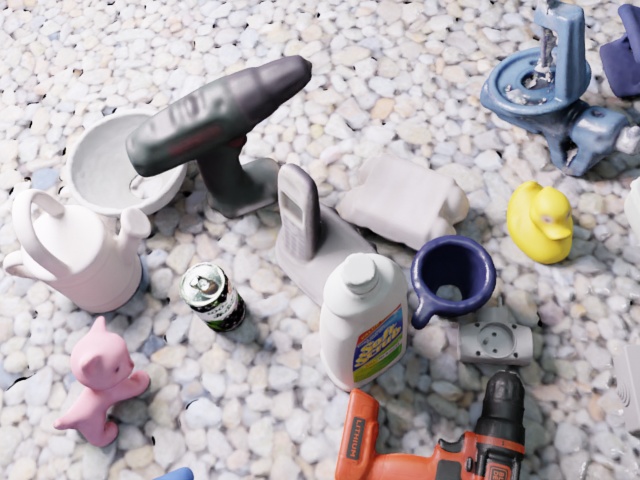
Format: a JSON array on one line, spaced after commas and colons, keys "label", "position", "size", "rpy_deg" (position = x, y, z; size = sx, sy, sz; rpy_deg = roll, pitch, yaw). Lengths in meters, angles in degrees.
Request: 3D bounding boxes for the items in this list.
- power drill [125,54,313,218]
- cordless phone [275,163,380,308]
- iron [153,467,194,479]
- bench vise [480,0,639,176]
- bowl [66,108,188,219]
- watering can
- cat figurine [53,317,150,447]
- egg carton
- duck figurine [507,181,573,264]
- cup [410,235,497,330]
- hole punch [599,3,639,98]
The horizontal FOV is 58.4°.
[{"label": "power drill", "position": [-0.106, -0.117, 0.702], "size": [0.229, 0.209, 0.075], "rpy_deg": [-21, 64, -3]}, {"label": "cordless phone", "position": [0.006, 0.002, 0.646], "size": [0.147, 0.185, 0.094], "rpy_deg": [39, 75, 22]}, {"label": "iron", "position": [-0.230, 0.328, 0.546], "size": [0.258, 0.141, 0.118], "rpy_deg": [-32, 65, -8]}, {"label": "bench vise", "position": [0.299, -0.191, 0.681], "size": [0.207, 0.220, 0.121], "rpy_deg": [24, 70, 17]}, {"label": "bowl", "position": [-0.251, -0.093, 0.783], "size": [0.167, 0.075, 0.167], "rpy_deg": [-3, 65, 6]}, {"label": "watering can", "position": [-0.288, 0.005, 0.676], "size": [0.173, 0.194, 0.100], "rpy_deg": [-35, 66, -9]}, {"label": "cat figurine", "position": [-0.252, 0.158, 0.642], "size": [0.067, 0.118, 0.128], "rpy_deg": [22, 70, 16]}, {"label": "egg carton", "position": [0.106, -0.044, 0.719], "size": [0.150, 0.069, 0.107], "rpy_deg": [23, 70, 16]}, {"label": "duck figurine", "position": [0.269, -0.033, 0.685], "size": [0.077, 0.086, 0.104], "rpy_deg": [-14, 64, 1]}, {"label": "cup", "position": [0.141, 0.063, 0.651], "size": [0.091, 0.095, 0.118], "rpy_deg": [33, 73, 20]}, {"label": "hole punch", "position": [0.443, -0.259, 0.766], "size": [0.101, 0.091, 0.108], "rpy_deg": [-6, 64, 5]}]
